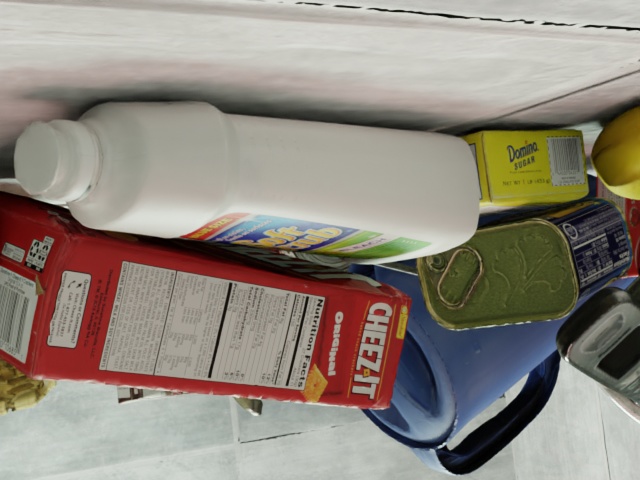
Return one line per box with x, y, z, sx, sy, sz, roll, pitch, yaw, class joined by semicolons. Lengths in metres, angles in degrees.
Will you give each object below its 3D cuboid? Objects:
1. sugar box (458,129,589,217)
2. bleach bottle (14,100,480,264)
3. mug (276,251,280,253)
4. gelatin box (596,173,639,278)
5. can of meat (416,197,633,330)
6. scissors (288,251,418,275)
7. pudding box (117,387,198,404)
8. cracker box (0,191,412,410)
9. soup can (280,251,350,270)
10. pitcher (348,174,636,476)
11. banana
0.065;-0.032;0.655;0.093;0.048;0.177;-5;178;-41;sugar box
-0.031;-0.026;0.495;0.103;0.068;0.250;-10;172;40;bleach bottle
-0.087;0.011;0.776;0.081;0.093;0.117;-10;-153;-31;mug
0.234;-0.018;0.774;0.073;0.089;0.030;-2;-177;-38;gelatin box
0.123;0.012;0.632;0.102;0.057;0.083;-11;-175;42;can of meat
-0.037;-0.005;0.662;0.201;0.016;0.096;15;179;-19;scissors
-0.137;0.101;0.991;0.039;0.090;0.113;-13;171;42;pudding box
-0.084;0.029;0.563;0.213;0.072;0.164;12;-178;-40;cracker box
-0.005;0.001;0.808;0.068;0.068;0.102;-5;174;-18;soup can
0.133;0.051;0.796;0.242;0.145;0.149;-28;151;-31;pitcher
0.191;-0.052;0.598;0.069;0.037;0.197;2;173;6;banana
